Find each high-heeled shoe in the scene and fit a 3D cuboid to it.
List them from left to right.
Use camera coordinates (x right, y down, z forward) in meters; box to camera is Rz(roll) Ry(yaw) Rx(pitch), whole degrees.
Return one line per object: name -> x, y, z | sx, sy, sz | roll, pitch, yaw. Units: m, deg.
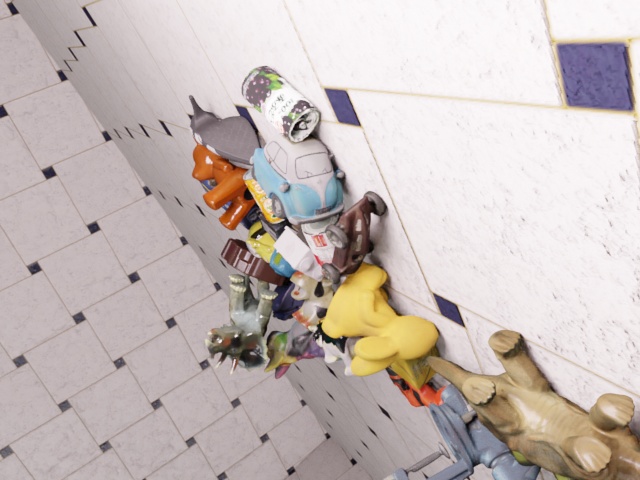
high-heeled shoe -> -0.172, -0.174, 1.001 | 0.249, 0.086, 0.145 | 47, 167, 28

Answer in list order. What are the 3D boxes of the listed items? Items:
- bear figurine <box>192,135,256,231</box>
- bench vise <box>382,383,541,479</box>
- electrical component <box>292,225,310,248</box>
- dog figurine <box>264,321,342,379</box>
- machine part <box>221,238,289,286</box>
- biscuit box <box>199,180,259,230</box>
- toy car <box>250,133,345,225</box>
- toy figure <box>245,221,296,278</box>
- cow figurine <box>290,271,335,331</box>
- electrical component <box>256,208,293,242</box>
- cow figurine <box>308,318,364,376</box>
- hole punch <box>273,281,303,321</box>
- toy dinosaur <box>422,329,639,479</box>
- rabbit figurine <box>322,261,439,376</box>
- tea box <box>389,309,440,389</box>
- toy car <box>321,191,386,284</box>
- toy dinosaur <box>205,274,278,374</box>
bear figurine -> -0.220, -0.132, 1.128 | 0.196, 0.132, 0.120 | 35, 164, 28
bench vise -> 0.216, 0.342, 0.828 | 0.224, 0.241, 0.128 | 60, 174, 33
electrical component -> -0.003, -0.004, 0.979 | 0.102, 0.045, 0.078 | 45, -169, 28
dog figurine -> -0.025, 0.250, 1.243 | 0.192, 0.219, 0.108 | 42, 175, 30
machine part -> -0.151, 0.051, 1.303 | 0.179, 0.056, 0.179 | 24, -175, -2
biscuit box -> -0.209, -0.102, 1.269 | 0.203, 0.059, 0.062 | 37, 158, 39
toy car -> -0.030, -0.103, 0.766 | 0.162, 0.109, 0.102 | 53, 144, 35
toy figure -> -0.086, 0.024, 1.185 | 0.180, 0.089, 0.082 | 31, 151, 29
cow figurine -> 0.009, 0.134, 1.117 | 0.194, 0.127, 0.086 | 49, 166, -27
electrical component -> -0.076, -0.020, 1.122 | 0.119, 0.048, 0.074 | 44, 162, 28
cow figurine -> 0.026, 0.179, 1.004 | 0.167, 0.068, 0.098 | 13, 132, 63
hole punch -> -0.076, 0.141, 1.354 | 0.092, 0.116, 0.142 | 63, 160, -12
toy dinosaur -> 0.257, 0.219, 0.671 | 0.198, 0.105, 0.472 | 57, 167, -28
rabbit figurine -> 0.100, 0.135, 0.859 | 0.173, 0.162, 0.121 | 26, 143, 17
tea box -> 0.130, 0.179, 0.968 | 0.170, 0.068, 0.098 | 28, 152, 50
toy car -> 0.049, 0.003, 0.777 | 0.053, 0.089, 0.202 | 47, 161, 15
toy dinosaur -> -0.172, 0.186, 1.288 | 0.131, 0.192, 0.405 | 11, -174, -3
